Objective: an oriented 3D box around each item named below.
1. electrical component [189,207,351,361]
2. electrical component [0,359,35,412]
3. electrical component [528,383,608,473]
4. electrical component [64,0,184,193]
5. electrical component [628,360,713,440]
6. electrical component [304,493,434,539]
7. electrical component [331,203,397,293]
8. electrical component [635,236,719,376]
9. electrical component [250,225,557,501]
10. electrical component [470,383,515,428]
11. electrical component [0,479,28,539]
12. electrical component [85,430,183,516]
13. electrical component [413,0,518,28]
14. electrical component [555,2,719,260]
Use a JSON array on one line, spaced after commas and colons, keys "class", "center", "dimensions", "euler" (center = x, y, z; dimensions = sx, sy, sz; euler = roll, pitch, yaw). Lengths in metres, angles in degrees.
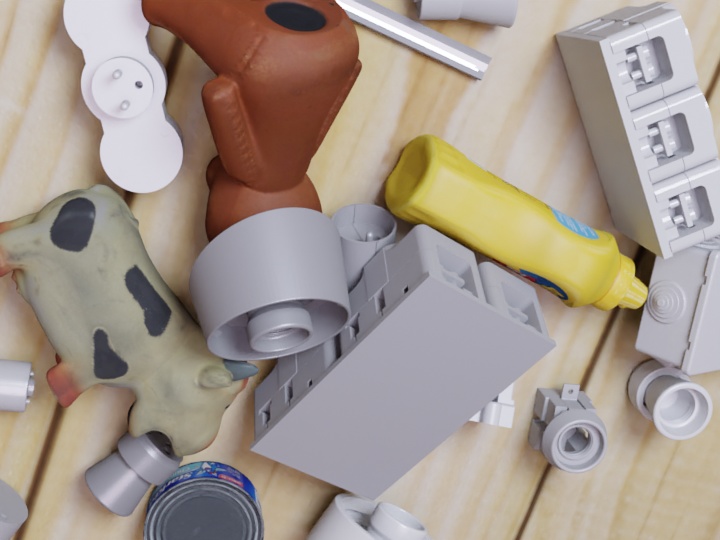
[{"class": "electrical component", "center": [-0.054, 0.014, 0.663], "dimensions": [0.099, 0.099, 0.064], "euler": [-13, 66, -4]}, {"class": "electrical component", "center": [-0.255, 0.076, 0.728], "dimensions": [0.065, 0.044, 0.044], "euler": [8, 104, -15]}, {"class": "electrical component", "center": [0.152, 0.118, 0.789], "dimensions": [0.048, 0.055, 0.066], "euler": [6, 104, -10]}, {"class": "electrical component", "center": [-0.148, -0.115, 0.673], "dimensions": [0.052, 0.073, 0.138], "euler": [-13, 106, -5]}, {"class": "electrical component", "center": [0.227, 0.094, 0.793], "dimensions": [0.045, 0.055, 0.045], "euler": [-2, 105, -8]}, {"class": "electrical component", "center": [0.016, 0.201, 0.768], "dimensions": [0.108, 0.108, 0.060], "euler": [29, 93, -14]}, {"class": "electrical component", "center": [0.000, 0.000, 0.730], "dimensions": [0.043, 0.043, 0.081], "euler": [-2, 130, -8]}, {"class": "electrical component", "center": [0.245, 0.022, 0.762], "dimensions": [0.100, 0.048, 0.099], "euler": [-3, 108, -42]}, {"class": "electrical component", "center": [0.023, 0.064, 0.717], "dimensions": [0.105, 0.060, 0.186], "euler": [28, 123, -27]}, {"class": "electrical component", "center": [0.089, 0.081, 0.769], "dimensions": [0.048, 0.066, 0.055], "euler": [12, 83, -11]}, {"class": "electrical component", "center": [-0.286, 0.132, 0.732], "dimensions": [0.138, 0.052, 0.073], "euler": [37, 97, -15]}, {"class": "electrical component", "center": [-0.158, 0.138, 0.756], "dimensions": [0.055, 0.045, 0.045], "euler": [-44, 106, 4]}, {"class": "electrical component", "center": [0.068, -0.181, 0.704], "dimensions": [0.065, 0.044, 0.044], "euler": [0, 105, -3]}, {"class": "electrical component", "center": [0.194, -0.096, 0.719], "dimensions": [0.062, 0.089, 0.150], "euler": [-22, 107, -2]}]
